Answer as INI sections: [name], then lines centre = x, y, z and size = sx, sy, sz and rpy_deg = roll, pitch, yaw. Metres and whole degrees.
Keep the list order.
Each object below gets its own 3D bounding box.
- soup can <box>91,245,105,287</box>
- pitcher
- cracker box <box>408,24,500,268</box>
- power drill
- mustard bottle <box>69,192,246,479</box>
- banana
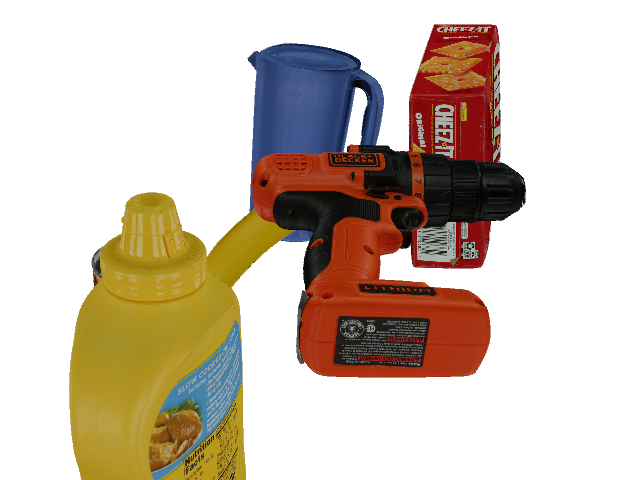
[soup can]
centre = -0.129, 0.057, 0.784
size = 0.068, 0.102, 0.068
rpy_deg = 0, 28, 0
[pitcher]
centre = -0.018, -0.123, 1.373
size = 0.144, 0.243, 0.149
rpy_deg = -3, 24, -22
[cracker box]
centre = 0.128, -0.094, 0.988
size = 0.072, 0.164, 0.213
rpy_deg = 2, 27, 12
[power drill]
centre = 0.051, 0.005, 0.659
size = 0.184, 0.057, 0.187
rpy_deg = -1, 33, -4
[mustard bottle]
centre = -0.065, 0.070, 0.444
size = 0.058, 0.192, 0.096
rpy_deg = 12, 29, 20
[banana]
centre = -0.047, -0.002, 0.968
size = 0.198, 0.069, 0.037
rpy_deg = -34, 42, 3
